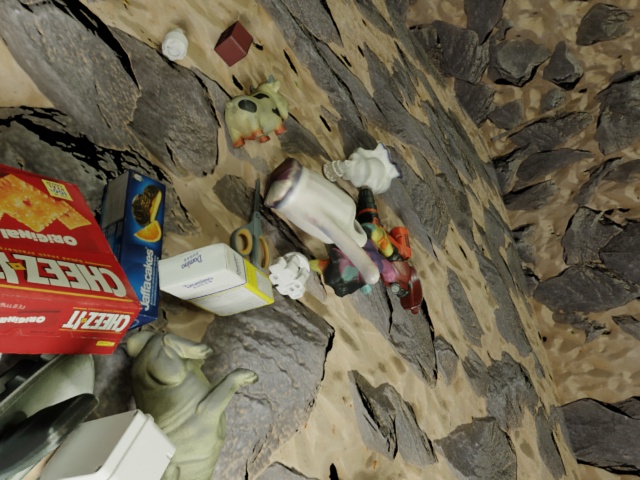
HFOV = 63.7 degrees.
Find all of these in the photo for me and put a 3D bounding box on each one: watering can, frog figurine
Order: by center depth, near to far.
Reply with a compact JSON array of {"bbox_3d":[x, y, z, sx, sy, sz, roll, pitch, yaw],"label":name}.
[{"bbox_3d":[0.003,-0.048,0.959,0.223,0.103,0.353,33,14,-17],"label":"watering can"},{"bbox_3d":[0.121,-0.181,1.383,0.161,0.122,0.136,-24,99,-25],"label":"frog figurine"}]
